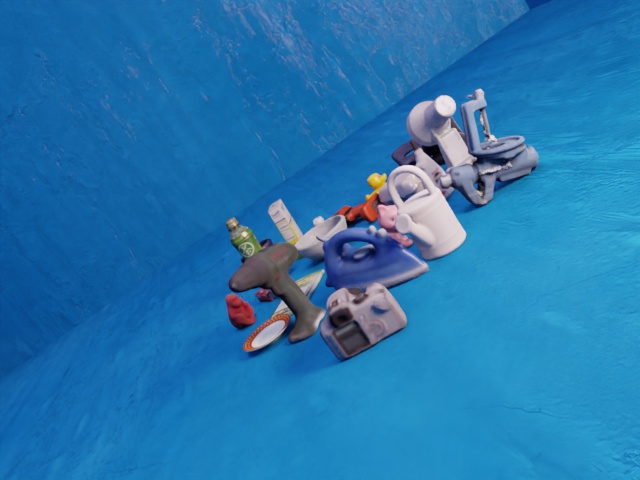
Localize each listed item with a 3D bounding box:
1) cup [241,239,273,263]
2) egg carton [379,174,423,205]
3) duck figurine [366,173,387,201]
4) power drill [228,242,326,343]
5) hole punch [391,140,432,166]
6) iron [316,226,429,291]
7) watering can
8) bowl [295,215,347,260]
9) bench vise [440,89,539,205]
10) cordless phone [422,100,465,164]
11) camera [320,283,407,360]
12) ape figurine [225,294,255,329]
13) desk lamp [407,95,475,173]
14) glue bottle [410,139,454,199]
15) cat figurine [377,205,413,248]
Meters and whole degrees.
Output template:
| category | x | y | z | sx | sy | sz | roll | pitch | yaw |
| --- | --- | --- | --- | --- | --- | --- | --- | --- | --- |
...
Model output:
| category | x | y | z | sx | sy | sz | roll | pitch | yaw |
| --- | --- | --- | --- | --- | --- | --- | --- | --- | --- |
| cup | -0.180 | 0.064 | 1.795 | 0.117 | 0.095 | 0.091 | -32 | 15 | 8 |
| egg carton | 0.236 | -0.145 | 1.612 | 0.107 | 0.069 | 0.150 | -43 | 17 | -32 |
| duck figurine | 0.176 | -0.161 | 1.763 | 0.105 | 0.086 | 0.077 | -37 | 15 | -12 |
| power drill | -0.083 | 0.109 | 1.209 | 0.075 | 0.208 | 0.230 | -26 | 17 | 28 |
| hole punch | 0.297 | -0.264 | 1.820 | 0.109 | 0.091 | 0.101 | -35 | 15 | -5 |
| iron | 0.099 | 0.026 | 1.212 | 0.257 | 0.141 | 0.119 | -17 | 22 | 49 |
| watering can | 0.206 | -0.062 | 1.158 | 0.100 | 0.194 | 0.173 | -29 | 16 | 19 |
| bowl | 0.015 | 0.006 | 1.598 | 0.167 | 0.075 | 0.167 | -32 | 15 | 10 |
| bench vise | 0.346 | -0.198 | 1.240 | 0.207 | 0.220 | 0.121 | -37 | 15 | -12 |
| cordless phone | 0.354 | -0.326 | 1.705 | 0.094 | 0.185 | 0.147 | -43 | 17 | -32 |
| camera | 0.069 | 0.125 | 1.043 | 0.143 | 0.101 | 0.137 | -31 | 15 | 13 |
| ape figurine | -0.214 | 0.181 | 1.495 | 0.076 | 0.092 | 0.078 | -23 | 18 | 37 |
| desk lamp | 0.343 | -0.285 | 1.539 | 0.118 | 0.214 | 0.203 | -37 | 15 | -10 |
| glue bottle | 0.270 | -0.176 | 1.429 | 0.037 | 0.173 | 0.078 | -16 | 23 | 49 |
| cat figurine | 0.152 | -0.026 | 1.315 | 0.128 | 0.118 | 0.067 | -34 | 15 | -1 |
